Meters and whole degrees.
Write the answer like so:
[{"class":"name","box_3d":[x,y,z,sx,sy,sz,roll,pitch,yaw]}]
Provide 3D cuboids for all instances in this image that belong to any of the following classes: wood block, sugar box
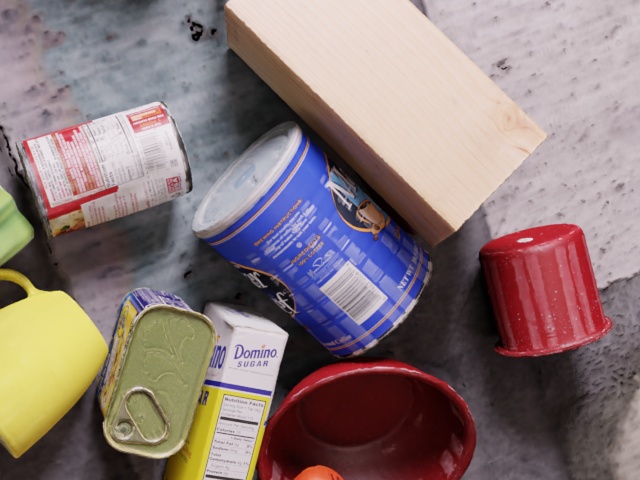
[{"class":"wood block","box_3d":[0.040,-0.103,0.720,0.206,0.090,0.091,45,83,3]},{"class":"sugar box","box_3d":[-0.074,0.137,0.754,0.048,0.093,0.176,10,94,-20]}]

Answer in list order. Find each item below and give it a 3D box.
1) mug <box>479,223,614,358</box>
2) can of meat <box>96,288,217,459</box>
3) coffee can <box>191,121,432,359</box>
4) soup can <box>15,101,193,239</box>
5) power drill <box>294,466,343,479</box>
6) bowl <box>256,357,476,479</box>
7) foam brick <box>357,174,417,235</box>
[{"class":"mug","box_3d":[0.177,0.033,0.827,0.117,0.093,0.081,-23,101,-45]},{"class":"can of meat","box_3d":[-0.117,0.088,0.737,0.057,0.084,0.102,16,93,-20]},{"class":"coffee can","box_3d":[-0.005,0.001,0.750,0.140,0.103,0.103,43,84,-19]},{"class":"soup can","box_3d":[-0.144,-0.048,0.717,0.102,0.069,0.068,-19,103,-15]},{"class":"power drill","box_3d":[0.005,0.267,0.800,0.187,0.057,0.185,32,113,-26]},{"class":"bowl","box_3d":[0.030,0.140,0.789,0.162,0.055,0.162,-4,124,-7]},{"class":"foam brick","box_3d":[0.077,-0.050,0.795,0.078,0.053,0.051,-37,107,-8]}]
